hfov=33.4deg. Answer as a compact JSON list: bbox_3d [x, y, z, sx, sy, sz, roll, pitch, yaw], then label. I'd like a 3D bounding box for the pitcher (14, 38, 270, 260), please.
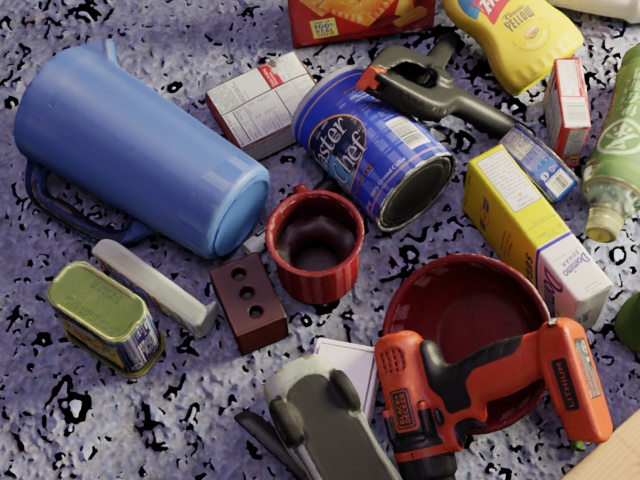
[{"bbox_3d":[-0.179,-0.074,1.070,0.243,0.149,0.144,32,53,15],"label":"pitcher"}]

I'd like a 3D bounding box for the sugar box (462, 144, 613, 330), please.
[{"bbox_3d":[0.202,0.004,1.015,0.048,0.093,0.176,-26,63,-10],"label":"sugar box"}]

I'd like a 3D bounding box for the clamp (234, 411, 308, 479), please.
[{"bbox_3d":[-0.011,0.231,0.934,0.171,0.039,0.120,18,91,7],"label":"clamp"}]

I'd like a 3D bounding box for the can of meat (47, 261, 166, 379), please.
[{"bbox_3d":[-0.202,0.075,1.006,0.102,0.084,0.057,30,67,18],"label":"can of meat"}]

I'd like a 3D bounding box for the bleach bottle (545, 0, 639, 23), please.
[{"bbox_3d":[0.295,-0.303,1.191,0.251,0.068,0.102,16,65,9],"label":"bleach bottle"}]

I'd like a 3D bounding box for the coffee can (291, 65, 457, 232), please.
[{"bbox_3d":[0.053,-0.092,1.069,0.102,0.103,0.140,-36,66,-15],"label":"coffee can"}]

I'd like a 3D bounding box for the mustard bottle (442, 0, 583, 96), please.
[{"bbox_3d":[0.186,-0.255,1.140,0.096,0.058,0.191,-37,85,-5],"label":"mustard bottle"}]

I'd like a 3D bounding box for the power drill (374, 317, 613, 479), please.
[{"bbox_3d":[0.144,0.152,0.903,0.188,0.057,0.184,-18,82,25],"label":"power drill"}]

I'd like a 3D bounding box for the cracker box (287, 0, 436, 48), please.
[{"bbox_3d":[0.041,-0.300,1.117,0.164,0.214,0.072,-7,61,-1],"label":"cracker box"}]

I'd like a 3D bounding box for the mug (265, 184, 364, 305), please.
[{"bbox_3d":[-0.007,0.001,1.035,0.093,0.081,0.117,-16,62,-5],"label":"mug"}]

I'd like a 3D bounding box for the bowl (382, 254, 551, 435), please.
[{"bbox_3d":[0.140,0.093,0.969,0.162,0.055,0.162,0,89,26],"label":"bowl"}]

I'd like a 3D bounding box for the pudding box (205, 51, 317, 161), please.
[{"bbox_3d":[-0.054,-0.141,1.138,0.113,0.039,0.090,-28,64,-8],"label":"pudding box"}]

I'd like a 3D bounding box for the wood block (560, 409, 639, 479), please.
[{"bbox_3d":[0.230,0.238,0.884,0.205,0.090,0.091,-35,65,-18],"label":"wood block"}]

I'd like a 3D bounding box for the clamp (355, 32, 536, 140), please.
[{"bbox_3d":[0.113,-0.165,1.088,0.209,0.036,0.165,3,47,-40],"label":"clamp"}]

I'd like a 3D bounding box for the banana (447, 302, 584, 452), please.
[{"bbox_3d":[0.193,0.102,0.995,0.069,0.037,0.198,-38,66,-15],"label":"banana"}]

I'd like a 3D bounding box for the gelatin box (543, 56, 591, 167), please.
[{"bbox_3d":[0.253,-0.131,1.095,0.030,0.073,0.089,-1,61,1],"label":"gelatin box"}]

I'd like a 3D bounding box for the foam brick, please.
[{"bbox_3d":[-0.068,0.061,1.024,0.053,0.051,0.078,-22,63,-9],"label":"foam brick"}]

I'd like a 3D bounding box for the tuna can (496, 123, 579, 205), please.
[{"bbox_3d":[0.214,-0.075,1.058,0.034,0.086,0.086,-46,67,6],"label":"tuna can"}]

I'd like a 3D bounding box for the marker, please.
[{"bbox_3d":[-0.028,-0.025,1.085,0.121,0.020,0.020,-39,67,-16],"label":"marker"}]
